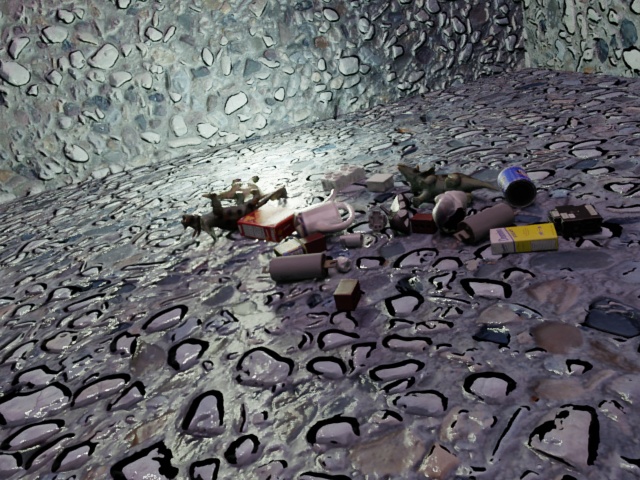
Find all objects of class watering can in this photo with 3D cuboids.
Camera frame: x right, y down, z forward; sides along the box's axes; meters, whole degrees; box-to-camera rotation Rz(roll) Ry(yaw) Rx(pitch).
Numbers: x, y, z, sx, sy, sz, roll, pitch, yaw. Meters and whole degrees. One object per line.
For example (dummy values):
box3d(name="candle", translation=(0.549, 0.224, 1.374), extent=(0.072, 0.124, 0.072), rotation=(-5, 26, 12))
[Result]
box3d(name="watering can", translation=(0.006, -0.096, 1.903), extent=(0.225, 0.102, 0.353), rotation=(-16, 25, -4))

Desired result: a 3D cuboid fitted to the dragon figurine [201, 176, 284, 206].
box3d(name="dragon figurine", translation=(-0.349, -0.187, 2.252), extent=(0.410, 0.120, 0.247), rotation=(-10, 19, 7))

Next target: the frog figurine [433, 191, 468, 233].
box3d(name="frog figurine", translation=(0.420, -0.104, 1.664), extent=(0.121, 0.163, 0.135), rotation=(-34, -56, 25))
